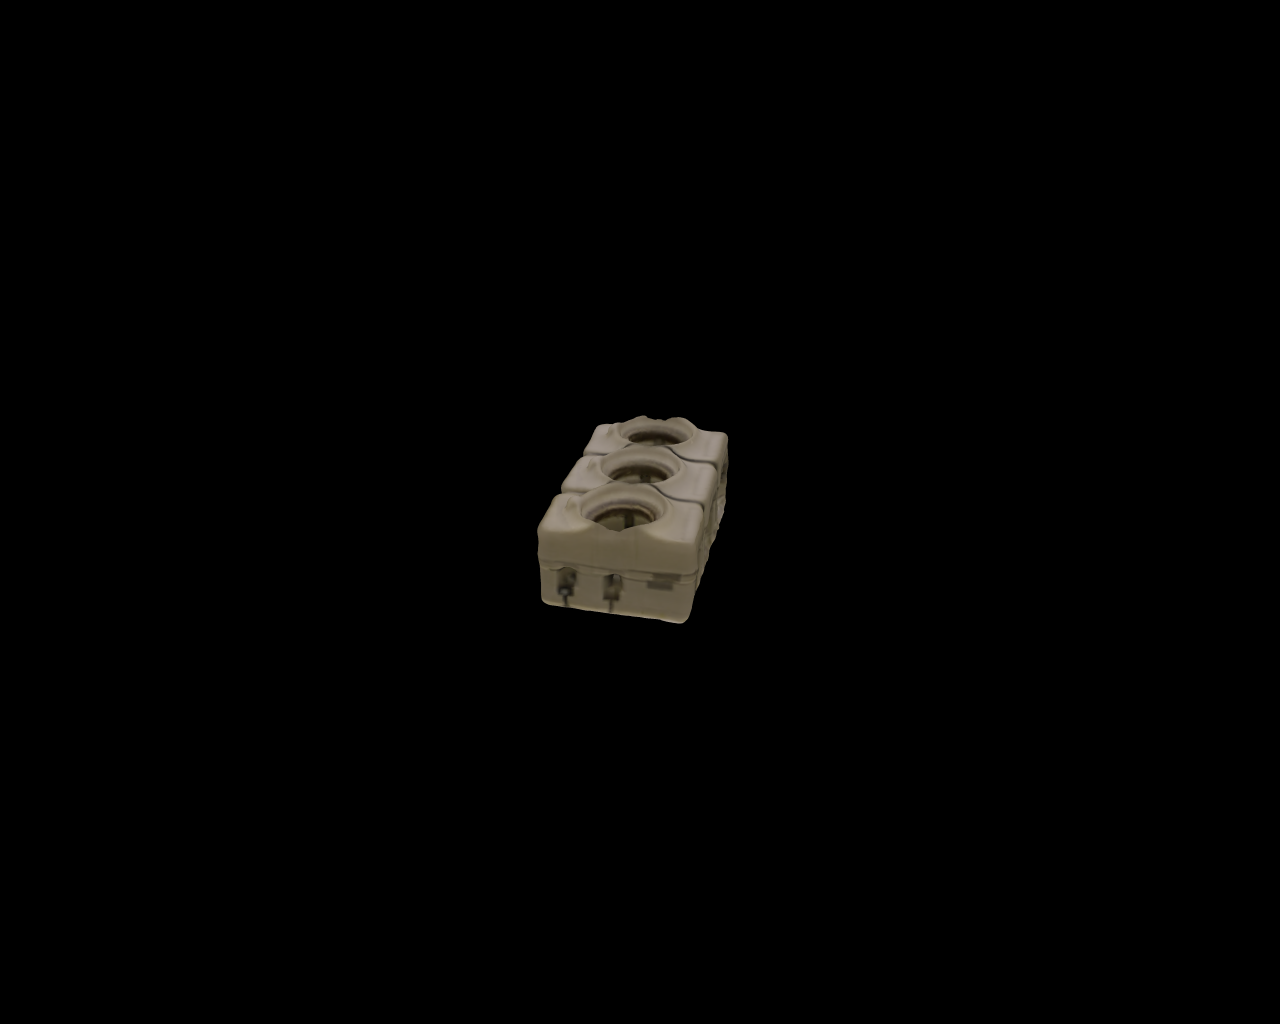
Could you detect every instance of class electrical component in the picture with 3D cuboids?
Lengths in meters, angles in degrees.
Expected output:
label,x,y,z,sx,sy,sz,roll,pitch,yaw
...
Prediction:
label,x,y,z,sx,sy,sz,roll,pitch,yaw
electrical component,0.001,-0.003,0.650,0.089,0.061,0.150,5,29,10
